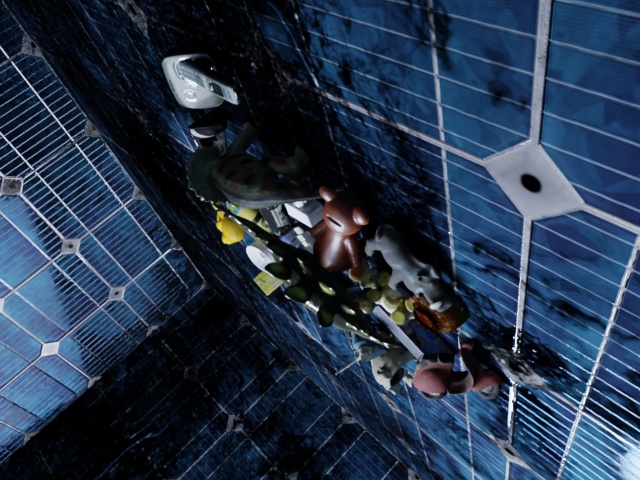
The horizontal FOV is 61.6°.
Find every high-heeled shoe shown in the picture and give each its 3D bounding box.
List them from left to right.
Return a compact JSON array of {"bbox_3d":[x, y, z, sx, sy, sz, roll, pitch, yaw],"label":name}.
[{"bbox_3d":[-0.248,-0.235,1.289,0.145,0.086,0.249,57,166,-30],"label":"high-heeled shoe"}]

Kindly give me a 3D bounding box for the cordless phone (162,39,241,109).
[{"bbox_3d":[-0.216,-0.302,1.072,0.184,0.089,0.146,35,159,22],"label":"cordless phone"}]

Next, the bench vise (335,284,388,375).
[{"bbox_3d":[0.065,0.167,1.257,0.129,0.224,0.240,-24,118,25],"label":"bench vise"}]

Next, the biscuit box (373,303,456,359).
[{"bbox_3d":[0.208,0.204,1.204,0.202,0.059,0.063,47,161,2],"label":"biscuit box"}]

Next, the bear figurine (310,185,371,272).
[{"bbox_3d":[0.048,-0.032,1.020,0.120,0.132,0.195,31,138,17],"label":"bear figurine"}]

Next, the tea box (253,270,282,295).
[{"bbox_3d":[-0.138,0.104,1.650,0.068,0.098,0.169,49,-175,-3],"label":"tea box"}]

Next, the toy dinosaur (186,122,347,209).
[{"bbox_3d":[-0.141,-0.123,1.099,0.405,0.192,0.131,29,157,48],"label":"toy dinosaur"}]

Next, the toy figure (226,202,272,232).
[{"bbox_3d":[-0.201,-0.086,1.498,0.180,0.082,0.089,51,163,-3],"label":"toy figure"}]

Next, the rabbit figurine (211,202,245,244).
[{"bbox_3d":[-0.252,-0.059,1.590,0.173,0.122,0.162,-105,2,-67],"label":"rabbit figurine"}]

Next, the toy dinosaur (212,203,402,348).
[{"bbox_3d":[-0.026,0.076,1.106,0.472,0.105,0.198,37,-177,9],"label":"toy dinosaur"}]

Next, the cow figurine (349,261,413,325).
[{"bbox_3d":[0.138,0.106,1.142,0.167,0.068,0.098,43,-173,17],"label":"cow figurine"}]

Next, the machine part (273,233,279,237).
[{"bbox_3d":[-0.070,0.044,1.511,0.179,0.056,0.179,43,163,16],"label":"machine part"}]

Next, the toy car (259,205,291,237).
[{"bbox_3d":[-0.125,-0.077,1.383,0.074,0.056,0.201,29,157,30],"label":"toy car"}]

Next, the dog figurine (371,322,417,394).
[{"bbox_3d":[0.146,0.280,1.339,0.191,0.121,0.172,31,-173,37],"label":"dog figurine"}]

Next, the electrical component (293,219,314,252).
[{"bbox_3d":[-0.003,-0.004,1.251,0.134,0.058,0.115,51,160,-10],"label":"electrical component"}]

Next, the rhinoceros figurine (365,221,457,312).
[{"bbox_3d":[0.166,0.044,0.953,0.190,0.073,0.112,50,152,-4],"label":"rhinoceros figurine"}]

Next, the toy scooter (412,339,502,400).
[{"bbox_3d":[0.273,0.261,1.098,0.184,0.075,0.135,-6,119,24],"label":"toy scooter"}]

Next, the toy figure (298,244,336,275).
[{"bbox_3d":[-0.003,0.059,1.354,0.155,0.058,0.064,49,180,39],"label":"toy figure"}]
